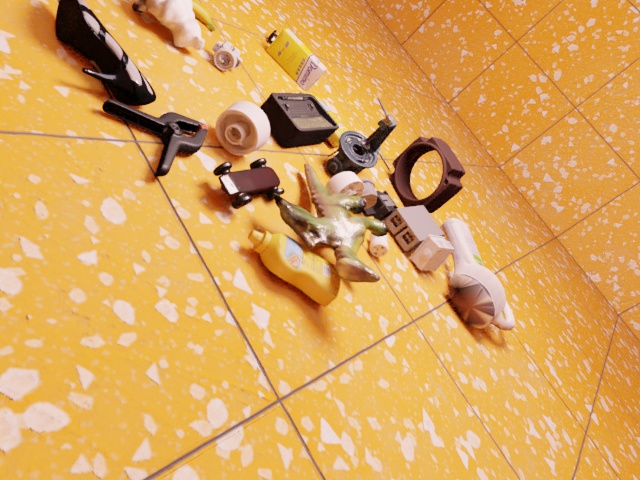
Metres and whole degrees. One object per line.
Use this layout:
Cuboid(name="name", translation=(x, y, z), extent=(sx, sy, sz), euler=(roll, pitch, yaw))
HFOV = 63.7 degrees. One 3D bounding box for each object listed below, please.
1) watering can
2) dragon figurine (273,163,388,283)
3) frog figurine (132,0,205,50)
Cuboid(name="watering can", translation=(0.414, 0.108, 1.423), extent=(0.351, 0.102, 0.226), euler=(56, 31, 12))
Cuboid(name="dragon figurine", translation=(0.003, -0.053, 1.044), extent=(0.241, 0.121, 0.417), euler=(18, 28, -52))
Cuboid(name="frog figurine", translation=(-0.327, -0.520, 1.193), extent=(0.160, 0.122, 0.138), euler=(38, 9, 5))
